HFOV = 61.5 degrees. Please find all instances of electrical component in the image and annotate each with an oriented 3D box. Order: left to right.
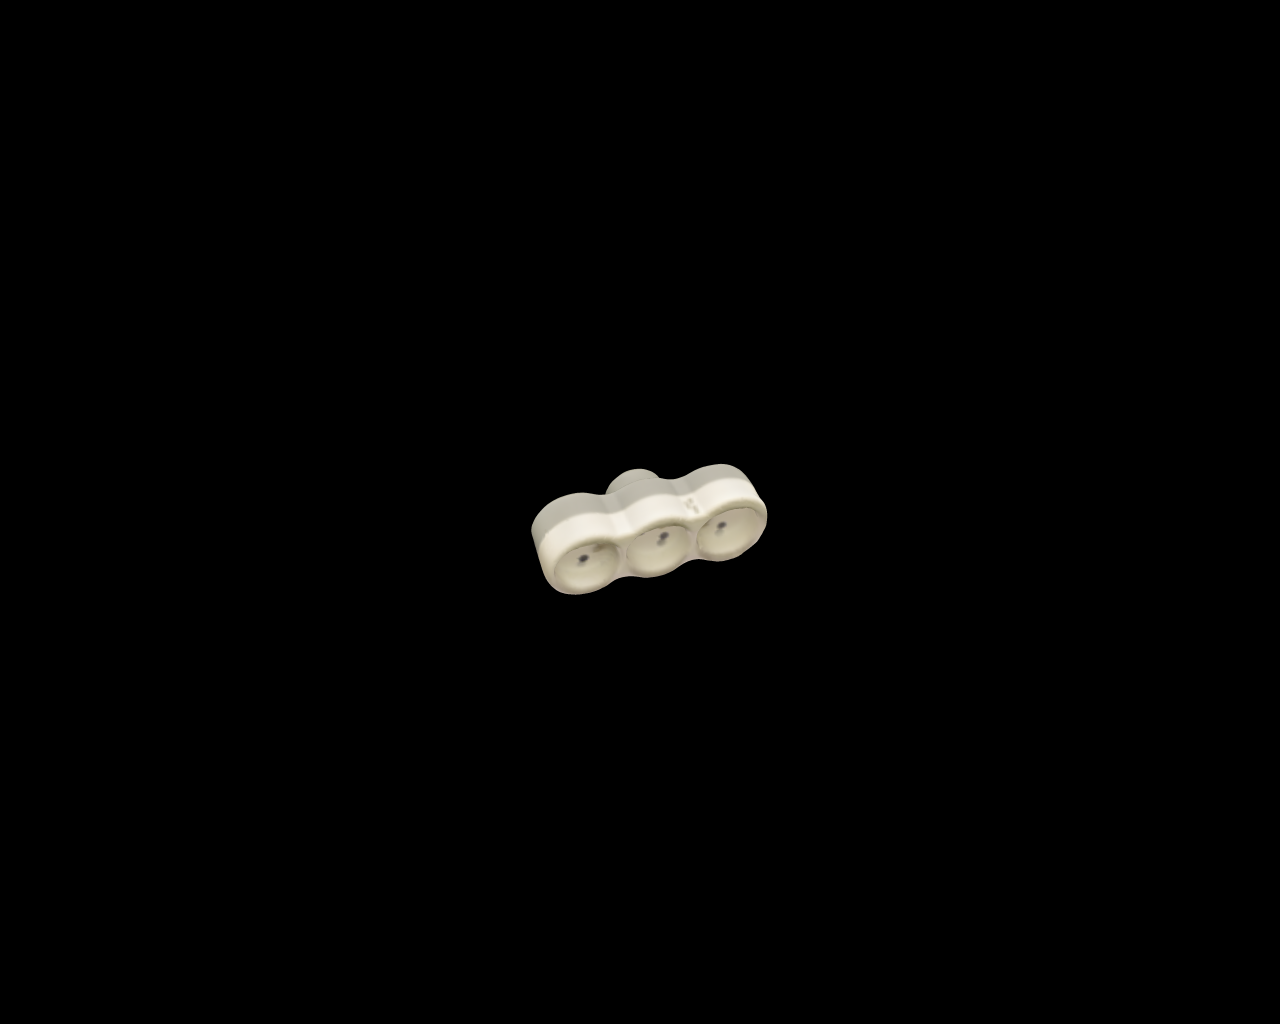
[{"bbox_3d":[0.001,-0.003,0.650,0.138,0.052,0.074,-13,47,-12],"label":"electrical component"}]
